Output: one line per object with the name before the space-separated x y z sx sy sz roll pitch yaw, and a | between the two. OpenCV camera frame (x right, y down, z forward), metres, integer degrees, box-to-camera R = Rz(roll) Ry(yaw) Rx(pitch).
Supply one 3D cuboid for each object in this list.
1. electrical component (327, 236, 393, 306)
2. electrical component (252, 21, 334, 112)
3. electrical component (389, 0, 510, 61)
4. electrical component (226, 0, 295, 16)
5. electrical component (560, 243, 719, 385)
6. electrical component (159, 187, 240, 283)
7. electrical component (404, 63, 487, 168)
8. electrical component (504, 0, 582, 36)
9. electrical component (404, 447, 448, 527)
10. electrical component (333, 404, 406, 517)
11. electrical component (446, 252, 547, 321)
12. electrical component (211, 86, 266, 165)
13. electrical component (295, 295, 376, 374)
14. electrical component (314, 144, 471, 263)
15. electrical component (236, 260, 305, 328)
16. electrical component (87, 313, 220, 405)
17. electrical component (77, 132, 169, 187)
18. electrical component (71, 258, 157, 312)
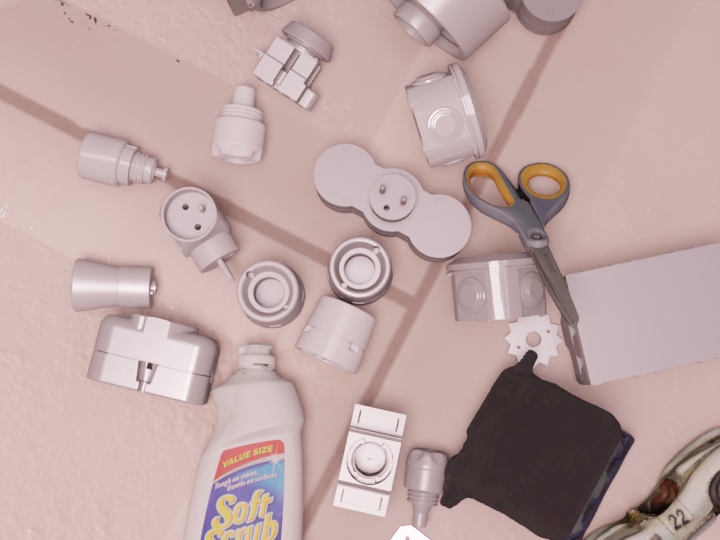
electrical component | 0.000 0.000 0.879 0.055 0.047 0.055 0 84 0
electrical component | -0.054 -0.173 0.898 0.066 0.048 0.055 33 93 3
electrical component | 0.061 -0.217 0.873 0.108 0.108 0.060 42 92 4
electrical component | -0.034 -0.281 0.878 0.186 0.105 0.060 -26 85 -2
electrical component | 0.242 0.034 0.867 0.150 0.061 0.089 -12 84 -1
electrical component | -0.123 -0.024 0.867 0.044 0.077 0.079 -32 85 -3
electrical component | 0.070 -0.124 0.876 0.051 0.080 0.080 -17 84 4
electrical component | 0.123 -0.254 0.891 0.138 0.073 0.052 35 85 3
electrical component | 0.052 0.176 0.867 0.035 0.035 0.061 8 86 1
electrical component | 0.008 0.150 0.855 0.042 0.064 0.081 13 84 3
electrical component | 0.111 0.013 0.862 0.080 0.080 0.051 -5 90 0
electrical component | -0.099 -0.121 0.894 0.043 0.043 0.062 7 83 1
electrical component | -0.018 0.052 0.871 0.055 0.055 0.047 24 81 2
electrical component | 0.026 -0.056 0.871 0.138 0.073 0.052 29 85 3
electrical component | -0.074 0.019 0.877 0.055 0.047 0.055 0 84 0
electrical component | -0.165 0.069 0.869 0.095 0.053 0.059 13 84 2
electrical component | -0.198 -0.088 0.892 0.078 0.040 0.040 14 84 1
electrical component | -0.200 0.014 0.882 0.065 0.044 0.044 2 84 -4
